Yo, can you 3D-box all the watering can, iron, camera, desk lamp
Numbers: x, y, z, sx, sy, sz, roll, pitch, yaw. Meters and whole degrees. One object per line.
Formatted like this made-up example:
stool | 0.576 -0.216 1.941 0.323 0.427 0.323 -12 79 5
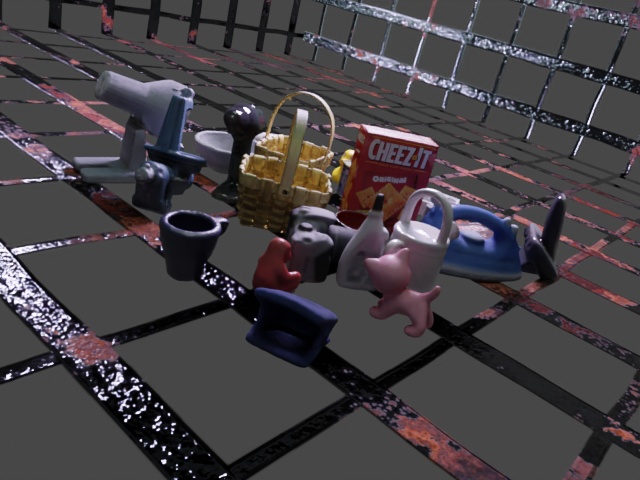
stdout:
watering can | 0.175 0.001 0.994 0.100 0.194 0.173 23 25 19
iron | 0.311 -0.004 1.152 0.258 0.141 0.118 10 24 -11
camera | 0.009 0.004 1.009 0.137 0.101 0.143 10 24 -11
desk lamp | -0.376 -0.227 1.156 0.204 0.213 0.117 -6 31 -39

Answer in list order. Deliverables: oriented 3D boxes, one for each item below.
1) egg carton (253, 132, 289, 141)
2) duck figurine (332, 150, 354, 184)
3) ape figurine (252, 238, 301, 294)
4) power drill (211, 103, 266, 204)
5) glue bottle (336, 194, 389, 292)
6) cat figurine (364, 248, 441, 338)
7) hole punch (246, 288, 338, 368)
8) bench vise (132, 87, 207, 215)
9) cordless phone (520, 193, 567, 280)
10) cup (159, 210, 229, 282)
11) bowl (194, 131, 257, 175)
egg carton | -0.103 -0.233 1.509 0.151 0.069 0.107 5 25 -21
duck figurine | 0.079 -0.196 1.514 0.077 0.086 0.105 26 26 25
ape figurine | -0.068 0.040 0.894 0.076 0.092 0.077 -9 32 -42
power drill | -0.168 -0.186 1.194 0.075 0.208 0.229 15 23 1
glue bottle | 0.081 0.003 0.962 0.078 0.173 0.037 9 24 -12
cat figurine | 0.128 0.073 0.901 0.127 0.118 0.067 24 25 20
hole punch | -0.036 0.102 0.777 0.108 0.091 0.101 22 24 16
bench vise | -0.272 -0.167 1.074 0.122 0.220 0.207 9 24 -12
cordless phone | 0.496 -0.020 1.240 0.094 0.185 0.148 17 24 7
cup | -0.194 0.011 0.881 0.091 0.095 0.118 30 28 32
bowl | -0.219 -0.200 1.361 0.167 0.075 0.167 12 24 -5
